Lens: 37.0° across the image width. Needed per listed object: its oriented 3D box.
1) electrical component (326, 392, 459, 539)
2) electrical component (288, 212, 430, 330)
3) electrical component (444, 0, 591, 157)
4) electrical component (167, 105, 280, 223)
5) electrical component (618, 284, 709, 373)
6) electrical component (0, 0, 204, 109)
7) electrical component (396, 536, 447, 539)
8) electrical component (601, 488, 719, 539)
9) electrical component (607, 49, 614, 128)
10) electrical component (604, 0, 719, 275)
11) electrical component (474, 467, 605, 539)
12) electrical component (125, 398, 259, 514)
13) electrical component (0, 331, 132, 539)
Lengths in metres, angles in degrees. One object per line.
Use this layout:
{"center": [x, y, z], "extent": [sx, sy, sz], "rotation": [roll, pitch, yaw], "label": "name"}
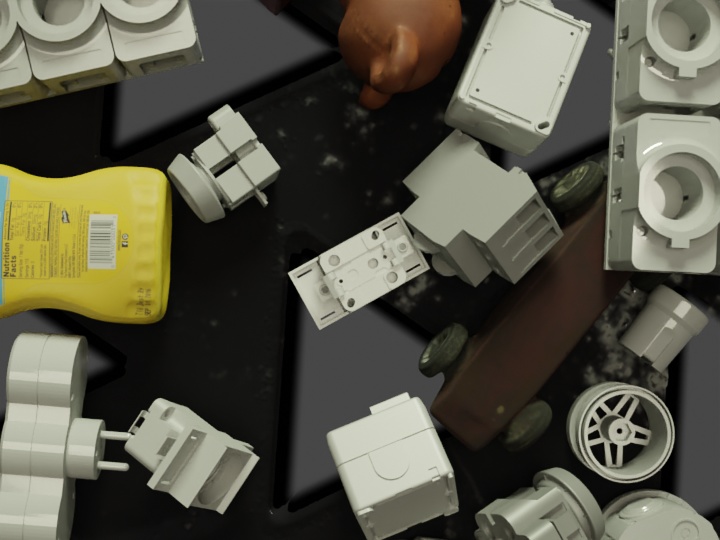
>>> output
{"center": [0.020, 0.123, 0.661], "extent": [0.062, 0.096, 0.061], "rotation": [-22, 62, -4], "label": "electrical component"}
{"center": [0.000, 0.000, 0.671], "extent": [0.081, 0.064, 0.042], "rotation": [-30, 89, -3], "label": "electrical component"}
{"center": [0.100, -0.129, 0.685], "extent": [0.062, 0.061, 0.096], "rotation": [23, 79, -2], "label": "electrical component"}
{"center": [-0.087, -0.062, 0.677], "extent": [0.055, 0.048, 0.066], "rotation": [-37, 91, -11], "label": "electrical component"}
{"center": [0.195, 0.038, 0.694], "extent": [0.040, 0.040, 0.046], "rotation": [38, 93, -2], "label": "electrical component"}
{"center": [-0.182, -0.161, 0.665], "extent": [0.150, 0.062, 0.089], "rotation": [-13, 89, -4], "label": "electrical component"}
{"center": [0.051, 0.201, 0.675], "extent": [0.066, 0.048, 0.055], "rotation": [2, 90, 20], "label": "electrical component"}
{"center": [0.189, 0.183, 0.683], "extent": [0.080, 0.051, 0.080], "rotation": [0, 88, -3], "label": "electrical component"}
{"center": [0.191, -0.117, 0.693], "extent": [0.066, 0.047, 0.076], "rotation": [-38, 91, -4], "label": "electrical component"}
{"center": [0.209, -0.091, 0.638], "extent": [0.105, 0.060, 0.186], "rotation": [3, 89, -4], "label": "electrical component"}
{"center": [0.114, 0.160, 0.671], "extent": [0.057, 0.078, 0.058], "rotation": [-29, 89, -22], "label": "electrical component"}
{"center": [-0.105, 0.112, 0.658], "extent": [0.064, 0.081, 0.042], "rotation": [31, 86, 26], "label": "electrical component"}
{"center": [-0.178, 0.109, 0.663], "extent": [0.074, 0.052, 0.138], "rotation": [5, 88, -3], "label": "electrical component"}
